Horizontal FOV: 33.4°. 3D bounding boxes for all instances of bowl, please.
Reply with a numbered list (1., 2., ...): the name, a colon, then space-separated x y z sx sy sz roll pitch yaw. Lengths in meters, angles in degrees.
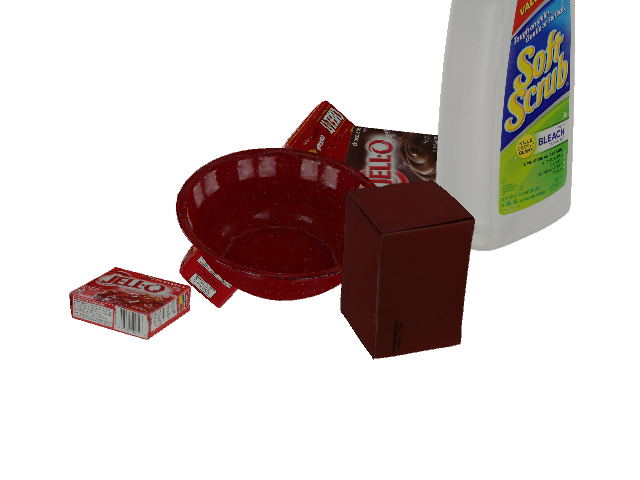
1. bowl: -0.029 -0.004 0.814 0.162 0.055 0.162 4 38 -3

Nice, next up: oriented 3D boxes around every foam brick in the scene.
1. foam brick: 0.044 0.014 0.560 0.053 0.078 0.051 -8 31 -17

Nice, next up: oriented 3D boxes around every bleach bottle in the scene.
1. bleach bottle: 0.119 -0.124 0.690 0.102 0.251 0.068 -22 33 -29

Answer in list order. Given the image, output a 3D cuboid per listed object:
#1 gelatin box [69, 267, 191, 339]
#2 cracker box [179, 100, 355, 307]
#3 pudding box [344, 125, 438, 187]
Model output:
1. gelatin box: -0.178 0.057 1.001 0.089 0.030 0.073 13 23 23
2. cracker box: -0.056 -0.044 1.213 0.214 0.072 0.164 -46 8 28
3. pudding box: 0.067 -0.063 1.037 0.090 0.039 0.113 8 38 5
